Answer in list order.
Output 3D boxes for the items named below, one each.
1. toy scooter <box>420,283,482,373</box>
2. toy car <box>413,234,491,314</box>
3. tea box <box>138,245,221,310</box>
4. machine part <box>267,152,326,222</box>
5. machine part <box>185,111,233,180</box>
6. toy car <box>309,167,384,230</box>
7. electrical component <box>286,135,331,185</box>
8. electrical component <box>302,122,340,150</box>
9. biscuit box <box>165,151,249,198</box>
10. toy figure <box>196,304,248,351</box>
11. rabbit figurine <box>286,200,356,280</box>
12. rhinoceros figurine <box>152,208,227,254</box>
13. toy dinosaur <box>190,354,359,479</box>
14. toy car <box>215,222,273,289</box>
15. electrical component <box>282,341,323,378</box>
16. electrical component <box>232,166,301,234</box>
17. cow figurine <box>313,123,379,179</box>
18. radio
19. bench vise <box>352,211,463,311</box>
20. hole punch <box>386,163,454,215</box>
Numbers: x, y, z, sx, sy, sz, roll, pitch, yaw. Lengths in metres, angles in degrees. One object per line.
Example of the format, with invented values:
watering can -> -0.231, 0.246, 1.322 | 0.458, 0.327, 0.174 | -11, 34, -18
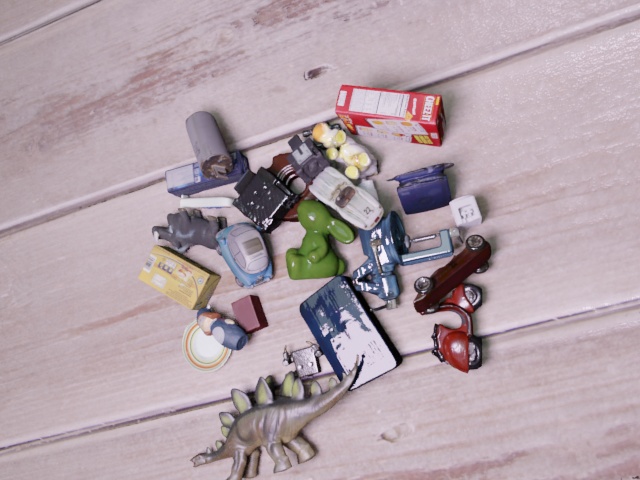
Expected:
toy scooter -> 0.266, 0.179, 1.110 | 0.135, 0.075, 0.184 | -1, 78, 15
toy car -> 0.261, 0.069, 1.078 | 0.202, 0.089, 0.053 | -37, 49, -8
tea box -> -0.338, 0.090, 1.295 | 0.170, 0.068, 0.098 | 28, 90, 16
machine part -> -0.054, -0.127, 1.256 | 0.180, 0.056, 0.179 | -2, 82, 16
machine part -> -0.262, -0.223, 1.259 | 0.079, 0.079, 0.243 | -32, 53, 9
toy car -> 0.052, -0.092, 1.145 | 0.202, 0.056, 0.073 | 40, 94, 35
electrical component -> -0.034, -0.186, 1.198 | 0.075, 0.047, 0.119 | -42, 41, 6
electrical component -> 0.005, -0.245, 1.274 | 0.094, 0.021, 0.063 | -11, 79, 13
biscuit box -> -0.275, -0.160, 1.319 | 0.203, 0.062, 0.059 | -13, 78, 13
toy figure -> -0.232, 0.197, 1.222 | 0.155, 0.057, 0.064 | 25, 80, 30
rabbit figurine -> -0.002, -0.004, 1.175 | 0.159, 0.121, 0.170 | -1, 97, 5
rhinoceros figurine -> -0.317, -0.021, 1.310 | 0.190, 0.073, 0.112 | 7, 94, 15
toy dinosaur -> -0.097, 0.389, 1.150 | 0.472, 0.105, 0.198 | -26, 74, 18
toy car -> -0.167, 0.025, 1.224 | 0.109, 0.103, 0.161 | -21, 76, -23
electrical component -> -0.037, 0.266, 1.196 | 0.102, 0.045, 0.078 | -12, 77, 14
electrical component -> -0.130, -0.096, 1.217 | 0.134, 0.058, 0.115 | 39, 94, 18
cow figurine -> 0.061, -0.205, 1.216 | 0.167, 0.098, 0.068 | 47, 114, 21
radio -> 0.062, 0.202, 1.165 | 0.131, 0.073, 0.230 | -35, 73, 9
bench vise -> 0.179, 0.031, 1.131 | 0.241, 0.128, 0.223 | -14, 74, 22
hole punch -> 0.222, -0.108, 1.149 | 0.142, 0.115, 0.092 | -10, 87, 14
